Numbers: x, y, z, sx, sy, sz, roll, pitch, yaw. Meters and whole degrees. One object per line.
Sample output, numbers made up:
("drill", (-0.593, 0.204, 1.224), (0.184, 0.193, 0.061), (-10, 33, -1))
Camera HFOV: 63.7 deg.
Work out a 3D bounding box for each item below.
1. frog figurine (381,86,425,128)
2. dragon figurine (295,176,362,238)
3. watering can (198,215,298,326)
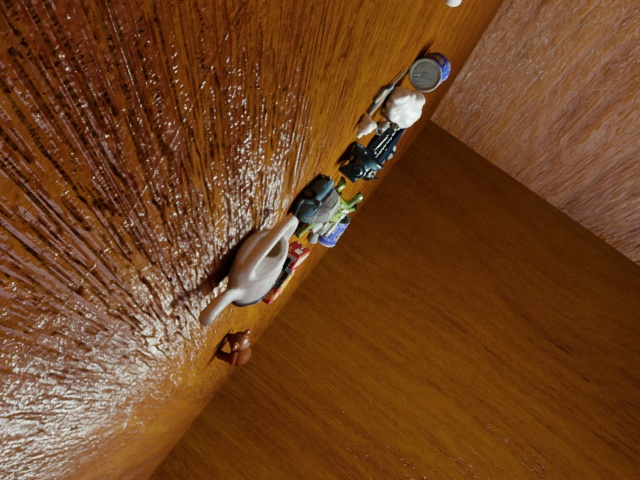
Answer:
("frog figurine", (0.267, -0.419, 1.608), (0.138, 0.122, 0.159), (-26, -177, -5))
("dragon figurine", (0.005, -0.089, 1.762), (0.245, 0.123, 0.402), (-32, 165, -23))
("watering can", (-0.162, 0.081, 1.135), (0.354, 0.104, 0.219), (-51, 174, -35))
